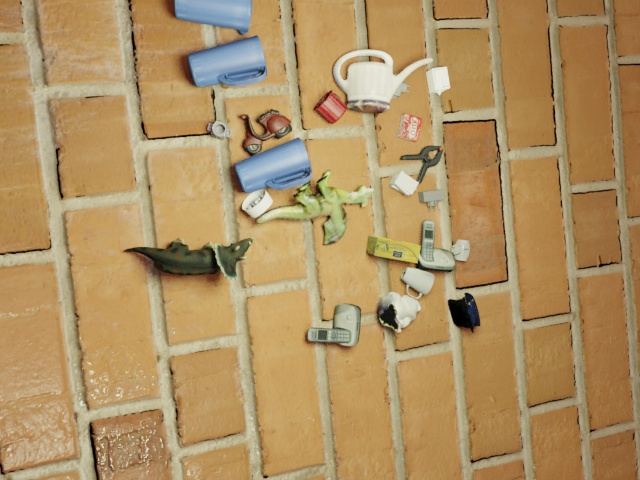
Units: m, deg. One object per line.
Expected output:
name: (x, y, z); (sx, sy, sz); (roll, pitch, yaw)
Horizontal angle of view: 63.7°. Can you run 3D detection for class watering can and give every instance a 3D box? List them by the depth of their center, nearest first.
watering can: (0.216, -0.552, 1.798); (0.348, 0.104, 0.224); (3, 90, 3)

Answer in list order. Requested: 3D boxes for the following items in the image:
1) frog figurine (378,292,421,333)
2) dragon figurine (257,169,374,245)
frog figurine: (0.287, 0.248, 1.868); (0.162, 0.121, 0.137); (-31, 92, -47)
dragon figurine: (0.005, -0.090, 1.779); (0.412, 0.123, 0.240); (-34, 108, -10)
